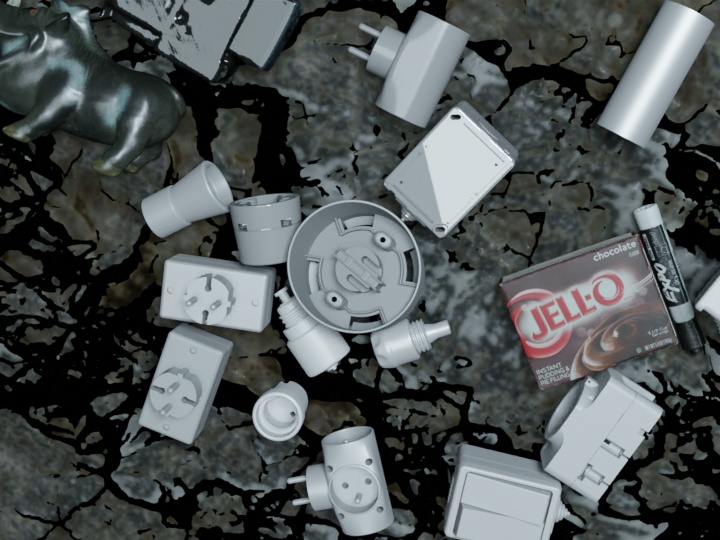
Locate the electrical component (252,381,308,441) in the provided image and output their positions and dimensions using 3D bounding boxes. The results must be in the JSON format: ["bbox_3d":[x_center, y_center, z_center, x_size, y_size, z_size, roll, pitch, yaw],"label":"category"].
[{"bbox_3d":[-0.062,0.111,0.863,0.040,0.046,0.040,1,99,6],"label":"electrical component"}]

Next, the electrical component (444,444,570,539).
[{"bbox_3d":[0.118,0.184,0.847,0.096,0.061,0.061,13,100,4],"label":"electrical component"}]

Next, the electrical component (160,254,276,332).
[{"bbox_3d":[-0.115,0.021,0.839,0.083,0.075,0.047,8,100,5],"label":"electrical component"}]

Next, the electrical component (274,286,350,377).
[{"bbox_3d":[-0.041,0.048,0.854,0.040,0.040,0.078,-33,94,11],"label":"electrical component"}]

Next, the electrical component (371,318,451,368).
[{"bbox_3d":[0.041,0.054,0.848,0.061,0.035,0.035,-19,97,7],"label":"electrical component"}]

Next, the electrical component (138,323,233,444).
[{"bbox_3d":[-0.143,0.095,0.855,0.047,0.075,0.083,21,101,3],"label":"electrical component"}]

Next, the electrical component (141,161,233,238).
[{"bbox_3d":[-0.139,-0.053,0.849,0.065,0.044,0.044,-25,96,15],"label":"electrical component"}]

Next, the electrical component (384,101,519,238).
[{"bbox_3d":[0.066,-0.073,0.814,0.062,0.061,0.096,43,109,-2],"label":"electrical component"}]

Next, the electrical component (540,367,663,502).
[{"bbox_3d":[0.182,0.123,0.835,0.056,0.050,0.089,33,101,0],"label":"electrical component"}]

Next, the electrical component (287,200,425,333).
[{"bbox_3d":[0.000,0.000,0.822,0.099,0.064,0.099,-2,82,14],"label":"electrical component"}]

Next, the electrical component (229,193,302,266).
[{"bbox_3d":[-0.071,-0.032,0.837,0.055,0.055,0.047,-5,103,7],"label":"electrical component"}]

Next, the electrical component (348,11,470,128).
[{"bbox_3d":[0.031,-0.158,0.809,0.079,0.043,0.077,26,101,2],"label":"electrical component"}]

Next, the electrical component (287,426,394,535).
[{"bbox_3d":[-0.019,0.173,0.870,0.079,0.044,0.077,-12,98,9],"label":"electrical component"}]

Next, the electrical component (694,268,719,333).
[{"bbox_3d":[0.290,0.005,0.779,0.048,0.100,0.099,39,102,12],"label":"electrical component"}]
